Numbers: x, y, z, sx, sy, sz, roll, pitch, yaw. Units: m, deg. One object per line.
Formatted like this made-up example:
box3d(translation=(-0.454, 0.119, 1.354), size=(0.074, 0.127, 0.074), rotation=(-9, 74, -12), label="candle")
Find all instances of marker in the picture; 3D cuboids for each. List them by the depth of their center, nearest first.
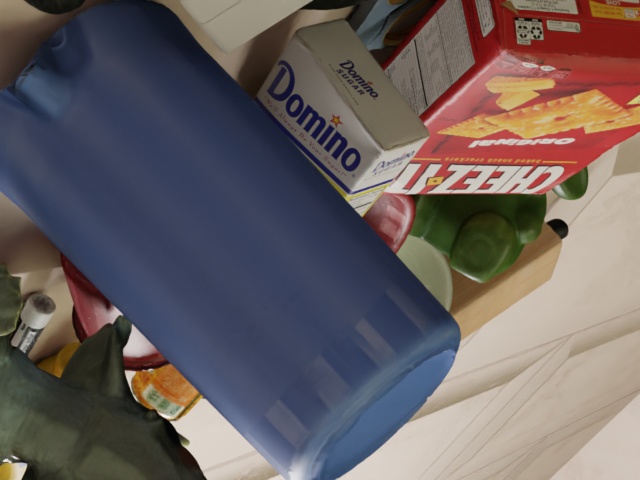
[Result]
box3d(translation=(-0.211, 0.083, 0.724), size=(0.020, 0.020, 0.121), rotation=(-7, 141, -50), label="marker")

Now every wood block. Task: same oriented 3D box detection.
box3d(translation=(0.123, 0.044, 1.039), size=(0.206, 0.091, 0.090), rotation=(-33, 156, -13), label="wood block")

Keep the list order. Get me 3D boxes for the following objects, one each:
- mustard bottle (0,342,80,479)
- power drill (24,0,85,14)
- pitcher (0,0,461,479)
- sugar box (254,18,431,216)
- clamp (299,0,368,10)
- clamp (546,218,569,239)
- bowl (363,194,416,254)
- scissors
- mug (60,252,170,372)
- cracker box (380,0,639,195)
box3d(translation=(-0.199, 0.139, 0.793), size=(0.096, 0.058, 0.192), rotation=(-10, 143, -46), label="mustard bottle")
box3d(translation=(-0.055, -0.186, 0.421), size=(0.187, 0.057, 0.184), rotation=(-30, 155, -20), label="power drill")
box3d(translation=(-0.045, 0.003, 0.542), size=(0.149, 0.243, 0.145), rotation=(-28, 154, -38), label="pitcher")
box3d(translation=(-0.013, -0.042, 0.658), size=(0.048, 0.093, 0.176), rotation=(-22, 159, -37), label="sugar box")
box3d(translation=(0.056, -0.168, 0.573), size=(0.209, 0.036, 0.165), rotation=(-15, 169, -18), label="clamp")
box3d(translation=(0.193, 0.032, 1.181), size=(0.171, 0.039, 0.120), rotation=(-10, 138, -38), label="clamp")
box3d(translation=(-0.005, 0.001, 0.824), size=(0.162, 0.055, 0.162), rotation=(-31, 155, -17), label="bowl")
box3d(translation=(0.013, -0.131, 0.666), size=(0.201, 0.016, 0.096), rotation=(-29, 153, -21), label="scissors")
box3d(translation=(-0.104, 0.021, 0.670), size=(0.117, 0.093, 0.081), rotation=(-6, 145, -4), label="mug")
box3d(translation=(0.130, -0.095, 0.689), size=(0.164, 0.072, 0.214), rotation=(0, 161, -22), label="cracker box")
